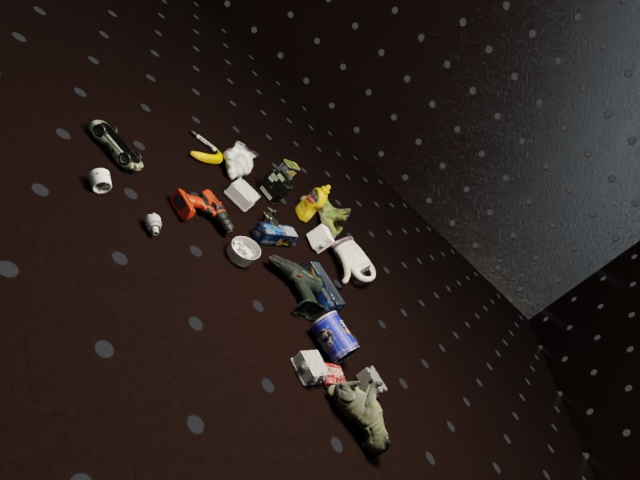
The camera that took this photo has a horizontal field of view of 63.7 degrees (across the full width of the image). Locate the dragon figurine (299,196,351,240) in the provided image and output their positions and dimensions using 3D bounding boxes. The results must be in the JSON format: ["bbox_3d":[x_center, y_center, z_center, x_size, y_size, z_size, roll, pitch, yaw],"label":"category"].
[{"bbox_3d":[0.007,-0.119,2.363,0.243,0.120,0.415,29,20,4],"label":"dragon figurine"}]

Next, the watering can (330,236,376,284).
[{"bbox_3d":[0.126,0.088,2.163,0.227,0.103,0.348,52,22,17],"label":"watering can"}]

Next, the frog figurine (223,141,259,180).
[{"bbox_3d":[-0.334,-0.299,2.060,0.135,0.122,0.162,49,52,-47],"label":"frog figurine"}]
